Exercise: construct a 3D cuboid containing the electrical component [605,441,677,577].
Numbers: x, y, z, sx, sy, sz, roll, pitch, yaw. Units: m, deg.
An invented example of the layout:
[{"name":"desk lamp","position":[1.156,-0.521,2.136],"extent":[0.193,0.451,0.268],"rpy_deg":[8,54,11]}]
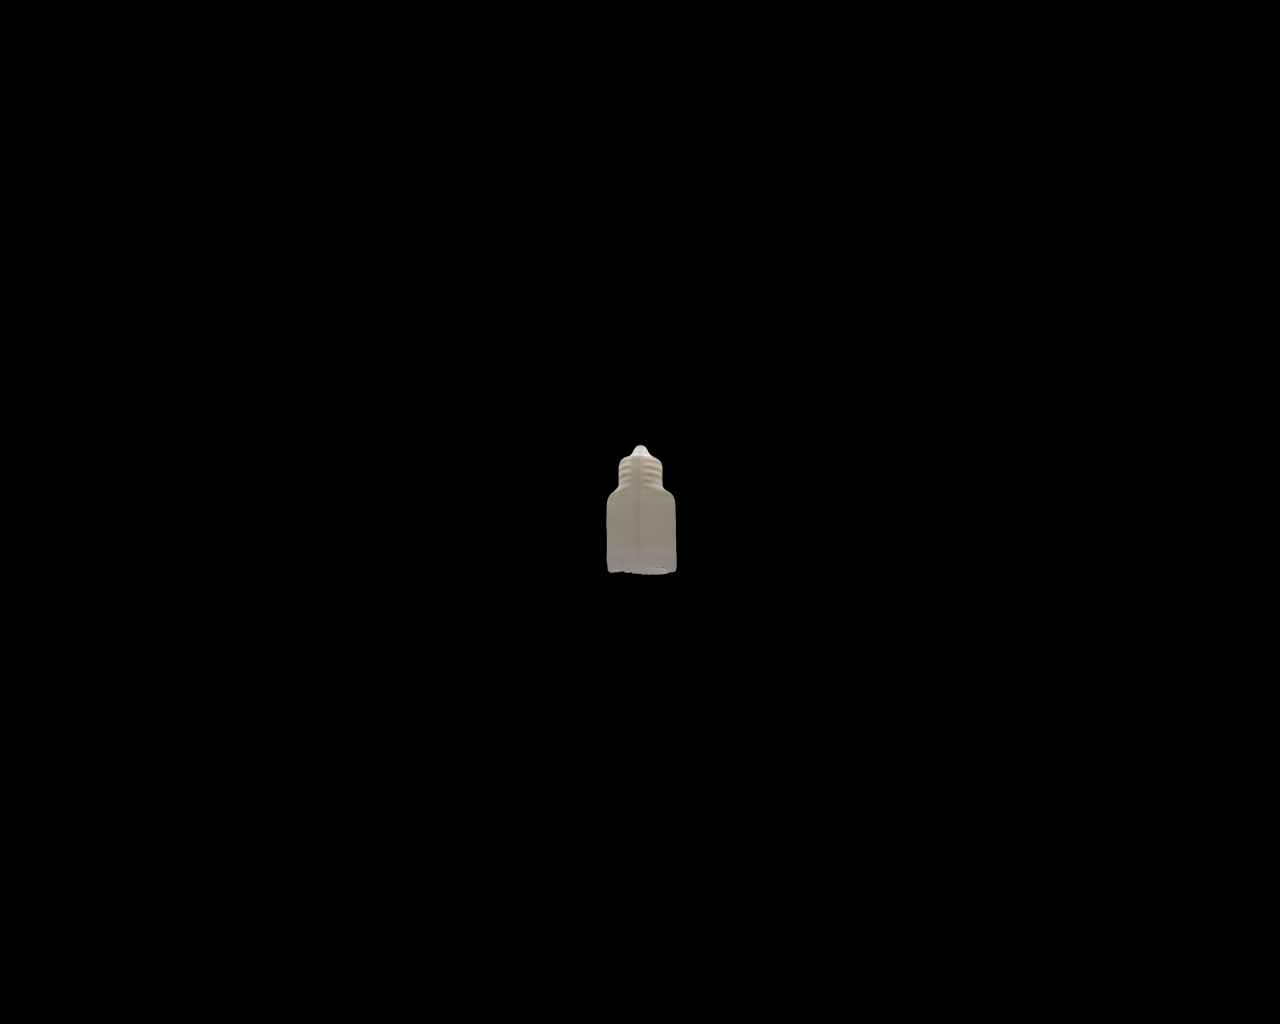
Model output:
[{"name":"electrical component","position":[0.001,-0.003,0.650],"extent":[0.043,0.081,0.043],"rpy_deg":[0,-7,0]}]
